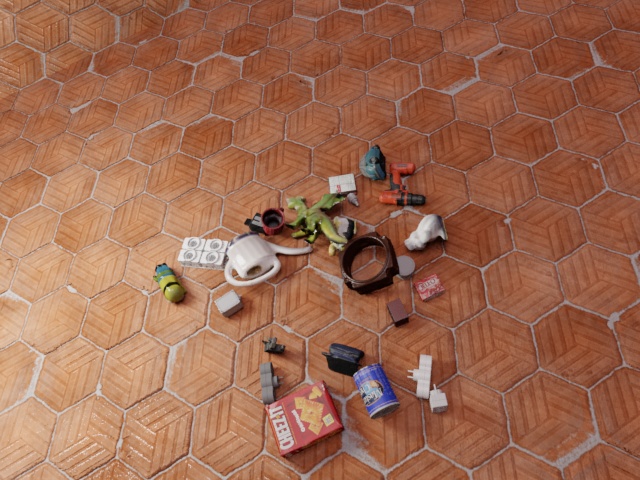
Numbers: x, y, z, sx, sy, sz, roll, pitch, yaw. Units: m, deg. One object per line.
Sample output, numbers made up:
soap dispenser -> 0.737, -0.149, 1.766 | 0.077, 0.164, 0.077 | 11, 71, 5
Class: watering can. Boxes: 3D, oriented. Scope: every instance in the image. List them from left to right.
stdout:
watering can -> -0.220, 0.054, 1.994 | 0.351, 0.101, 0.228 | -27, 56, -22

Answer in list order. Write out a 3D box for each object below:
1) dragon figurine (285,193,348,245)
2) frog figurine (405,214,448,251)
dragon figurine -> 0.006, -0.101, 1.997 | 0.412, 0.120, 0.247 | 14, 59, 40
frog figurine -> 0.389, -0.028, 1.919 | 0.159, 0.120, 0.140 | -13, 25, 13
